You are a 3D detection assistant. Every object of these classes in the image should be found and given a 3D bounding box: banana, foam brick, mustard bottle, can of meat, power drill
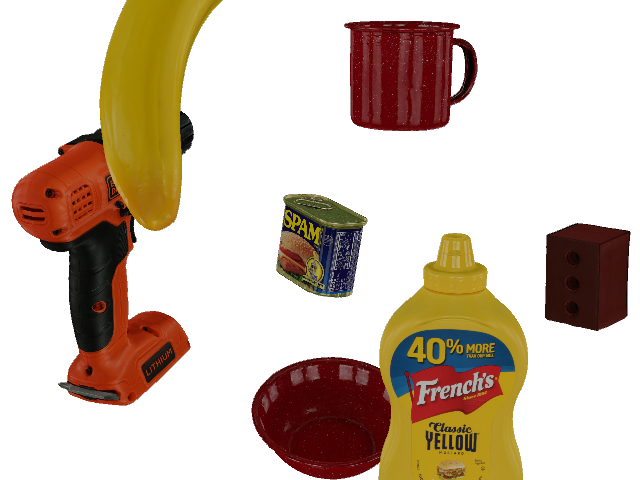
[{"bbox_3d":[-0.064,-0.095,0.505,0.070,0.197,0.037,17,-30,11],"label":"banana"},{"bbox_3d":[0.225,0.030,0.900,0.053,0.078,0.051,11,22,42],"label":"foam brick"},{"bbox_3d":[0.087,0.090,0.700,0.096,0.192,0.058,2,13,8],"label":"mustard bottle"},{"bbox_3d":[-0.002,0.005,1.131,0.057,0.084,0.102,-4,21,-35],"label":"can of meat"},{"bbox_3d":[-0.141,0.008,0.770,0.057,0.188,0.184,6,26,25],"label":"power drill"}]

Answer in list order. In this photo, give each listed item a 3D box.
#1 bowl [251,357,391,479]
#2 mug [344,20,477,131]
[{"bbox_3d":[0.012,0.190,1.082,0.162,0.055,0.162,-1,33,0],"label":"bowl"},{"bbox_3d":[0.076,-0.136,0.870,0.117,0.081,0.093,-7,17,-26],"label":"mug"}]
